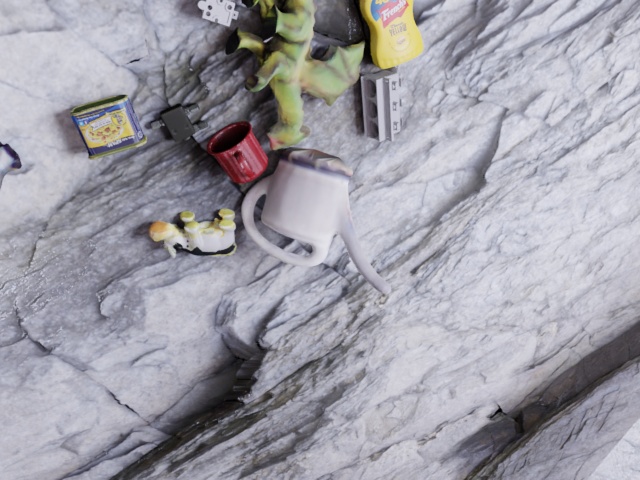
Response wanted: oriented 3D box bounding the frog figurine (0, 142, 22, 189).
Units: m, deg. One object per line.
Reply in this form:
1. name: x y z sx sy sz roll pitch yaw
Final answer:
1. frog figurine: -0.574 -0.118 0.788 0.121 0.137 0.161 -29 2 35

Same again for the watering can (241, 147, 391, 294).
1. watering can: 0.003 -0.049 0.968 0.350 0.223 0.104 21 8 25

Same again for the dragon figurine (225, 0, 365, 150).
1. dragon figurine: -0.019 -0.349 0.906 0.242 0.406 0.124 12 18 -44
